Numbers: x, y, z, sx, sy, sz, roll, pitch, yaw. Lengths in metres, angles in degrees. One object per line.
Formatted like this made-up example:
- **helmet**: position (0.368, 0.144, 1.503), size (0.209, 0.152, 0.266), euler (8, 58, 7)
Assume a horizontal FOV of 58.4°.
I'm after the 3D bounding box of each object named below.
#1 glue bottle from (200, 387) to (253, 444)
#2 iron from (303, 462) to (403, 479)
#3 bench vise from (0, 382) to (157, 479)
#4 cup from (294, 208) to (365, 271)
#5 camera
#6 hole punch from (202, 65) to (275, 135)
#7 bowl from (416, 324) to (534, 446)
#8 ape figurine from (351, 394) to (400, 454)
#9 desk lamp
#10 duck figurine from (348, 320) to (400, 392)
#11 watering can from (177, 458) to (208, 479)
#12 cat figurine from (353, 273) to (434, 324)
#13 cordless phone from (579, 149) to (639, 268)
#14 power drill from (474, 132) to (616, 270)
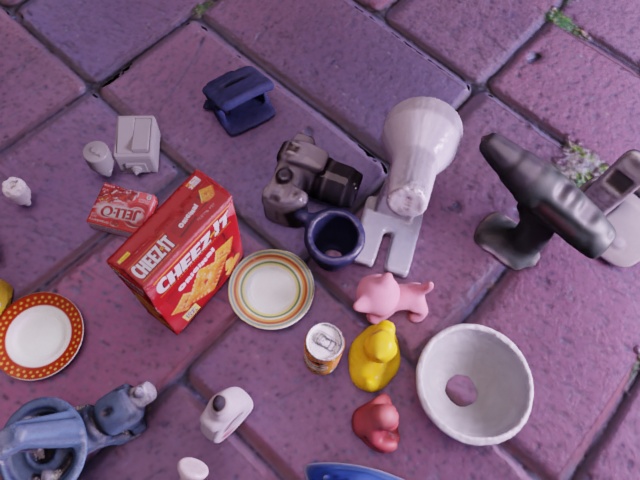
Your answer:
- **glue bottle**: position (-0.125, 0.221, 0.739), size (0.037, 0.173, 0.078), euler (38, 70, 12)
- **iron**: position (0.091, 0.354, 0.715), size (0.258, 0.141, 0.119), euler (29, 68, 9)
- **bench vise**: position (-0.315, 0.224, 0.699), size (0.121, 0.220, 0.208), euler (40, 70, 13)
- **cup**: position (0.008, 0.003, 0.884), size (0.117, 0.095, 0.092), euler (33, 69, 10)
- **camera**: position (-0.008, -0.092, 0.920), size (0.136, 0.101, 0.143), euler (20, 67, 5)
- **hole punch**: position (-0.142, -0.252, 0.984), size (0.109, 0.091, 0.101), euler (-31, 72, -15)
- **bowl**: position (0.212, 0.209, 0.821), size (0.167, 0.075, 0.167), euler (1, 67, -3)
- **ape figurine**: position (0.084, 0.248, 0.786), size (0.076, 0.092, 0.078), euler (16, 67, 3)
- **desk lamp**: position (0.130, -0.078, 0.862), size (0.118, 0.213, 0.203), euler (16, 67, 3)
- **duck figurine**: position (0.082, 0.164, 0.825), size (0.077, 0.086, 0.104), euler (20, 67, 5)
- **watering can**: position (-0.189, 0.346, 0.670), size (0.101, 0.194, 0.173), euler (4, 67, -2)
- **cat figurine**: position (0.106, 0.080, 0.845), size (0.128, 0.118, 0.067), euler (-6, 67, -6)
- **cordless phone**: position (0.477, -0.050, 0.889), size (0.147, 0.185, 0.094), euler (40, 70, 13)
- **power drill**: position (0.311, -0.041, 0.861), size (0.229, 0.208, 0.076), euler (36, 69, 11)
